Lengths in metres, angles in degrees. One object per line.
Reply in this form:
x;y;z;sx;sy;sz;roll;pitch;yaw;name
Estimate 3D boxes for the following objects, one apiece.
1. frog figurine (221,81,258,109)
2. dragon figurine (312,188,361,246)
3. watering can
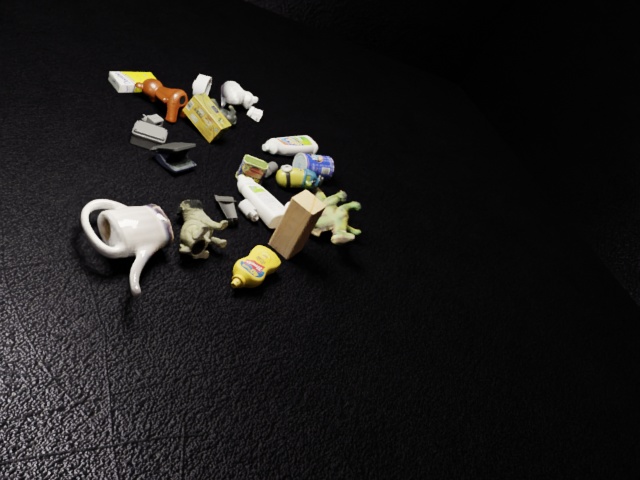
-0.354;-0.636;2.267;0.159;0.121;0.139;-3;21;-7;frog figurine
0.006;-0.095;1.893;0.244;0.120;0.416;-13;37;-37;dragon figurine
-0.496;0.006;1.390;0.226;0.102;0.352;-14;54;-46;watering can
